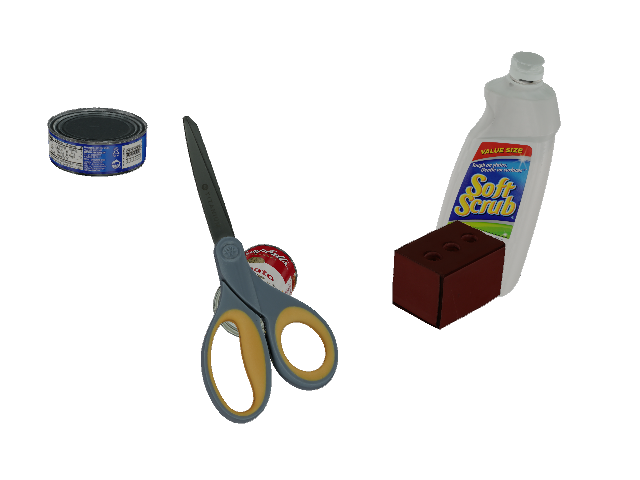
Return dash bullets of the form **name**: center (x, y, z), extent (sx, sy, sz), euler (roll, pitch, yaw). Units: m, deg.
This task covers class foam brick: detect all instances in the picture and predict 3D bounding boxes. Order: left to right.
- **foam brick**: center (0.102, 0.026, 0.850), extent (0.078, 0.051, 0.053), euler (-25, 38, -37)

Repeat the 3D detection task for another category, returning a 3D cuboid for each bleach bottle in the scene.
- **bleach bottle**: center (0.171, -0.068, 1.046), extent (0.103, 0.251, 0.068), euler (21, 38, 20)

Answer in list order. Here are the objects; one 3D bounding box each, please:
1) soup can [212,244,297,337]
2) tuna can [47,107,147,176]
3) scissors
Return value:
- **soup can**: center (-0.067, 0.052, 1.099), extent (0.068, 0.068, 0.102), euler (0, 18, 10)
- **tuna can**: center (-0.196, -0.087, 0.940), extent (0.086, 0.034, 0.086), euler (5, 26, -2)
- **scissors**: center (-0.039, 0.016, 0.687), extent (0.096, 0.202, 0.016), euler (1, -15, -12)
